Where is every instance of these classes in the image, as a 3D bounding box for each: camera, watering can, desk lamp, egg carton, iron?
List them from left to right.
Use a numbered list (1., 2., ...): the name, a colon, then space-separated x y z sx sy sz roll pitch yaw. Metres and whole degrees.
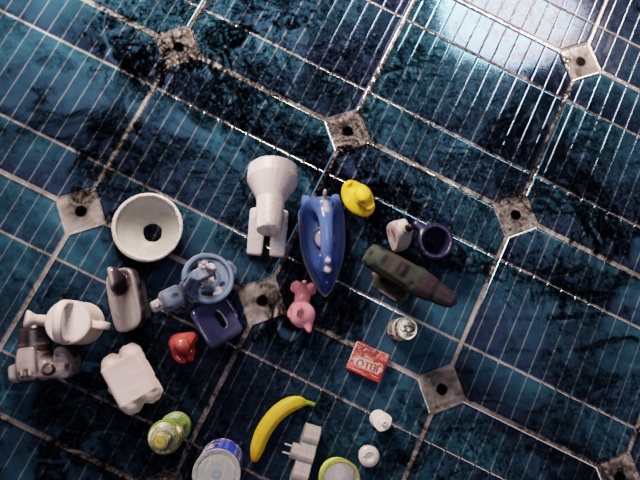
1. camera: -0.634 0.253 1.305 0.143 0.100 0.137 -6 81 -7
2. watering can: -0.564 0.186 1.276 0.173 0.194 0.101 -16 82 -8
3. egg carton: -0.438 0.323 1.329 0.107 0.069 0.150 -30 84 -10
4. desk lamp: -0.116 -0.074 1.355 0.118 0.213 0.203 4 80 -5
5. iron: 0.013 0.005 1.391 0.118 0.141 0.258 -3 81 -6

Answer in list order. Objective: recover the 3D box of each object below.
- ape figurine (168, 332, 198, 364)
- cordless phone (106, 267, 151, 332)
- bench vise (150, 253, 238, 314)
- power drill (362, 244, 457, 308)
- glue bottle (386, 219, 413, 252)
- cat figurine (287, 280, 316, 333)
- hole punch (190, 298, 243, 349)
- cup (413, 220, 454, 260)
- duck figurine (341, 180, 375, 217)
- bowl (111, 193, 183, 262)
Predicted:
1. ape figurine: -0.321 0.248 1.342 0.076 0.092 0.078 43 79 3
2. cordless phone: -0.452 0.132 1.301 0.094 0.185 0.147 -16 82 -8
3. bench vise: -0.282 0.112 1.304 0.121 0.219 0.207 43 79 3
4. power drill: 0.200 0.095 1.360 0.229 0.208 0.076 31 79 0
5. glue bottle: 0.201 -0.019 1.398 0.037 0.173 0.078 -17 82 -8
6. cat figurine: -0.042 0.157 1.372 0.067 0.117 0.128 6 80 -4
7. hole punch: -0.244 0.192 1.359 0.101 0.091 0.108 -31 84 -10
8. cup: 0.270 0.001 1.441 0.118 0.095 0.092 43 79 3
9. duck figurine: 0.101 -0.112 1.448 0.077 0.086 0.104 -39 86 -10
10. bowl: -0.412 -0.026 1.388 0.167 0.074 0.167 1 80 -5
